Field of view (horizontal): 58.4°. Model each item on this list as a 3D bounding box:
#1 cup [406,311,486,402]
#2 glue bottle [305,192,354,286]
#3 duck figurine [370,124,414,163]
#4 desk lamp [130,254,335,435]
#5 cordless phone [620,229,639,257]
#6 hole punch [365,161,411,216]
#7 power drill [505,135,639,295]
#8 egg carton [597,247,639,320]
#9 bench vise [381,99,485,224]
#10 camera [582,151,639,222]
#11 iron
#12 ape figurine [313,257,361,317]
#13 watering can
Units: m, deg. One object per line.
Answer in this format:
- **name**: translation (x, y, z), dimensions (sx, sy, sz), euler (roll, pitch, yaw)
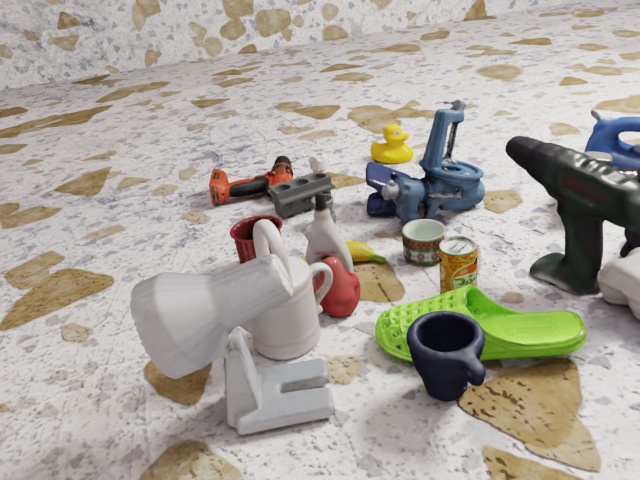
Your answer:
- **cup**: translation (0.159, 0.153, 0.685), dimensions (0.092, 0.095, 0.117), euler (-18, 31, -17)
- **glue bottle**: translation (0.008, 0.003, 0.906), dimensions (0.078, 0.173, 0.037), euler (-7, 30, 3)
- **duck figurine**: translation (0.170, -0.234, 1.369), dimensions (0.104, 0.086, 0.078), euler (6, 33, 24)
- **desk lamp**: translation (-0.099, 0.121, 0.687), dimensions (0.203, 0.214, 0.117), euler (-10, 30, -3)
- **cordless phone**: translation (0.532, -0.062, 0.873), dimensions (0.093, 0.185, 0.148), euler (19, 39, 39)
- **hole punch**: translation (0.141, -0.109, 1.151), dimensions (0.101, 0.091, 0.108), euler (-4, 30, 8)
- **power drill**: translation (0.367, -0.035, 0.845), dimensions (0.076, 0.209, 0.228), euler (-26, 34, -28)
- **egg carton**: translation (0.465, 0.068, 0.781), dimensions (0.107, 0.069, 0.150), euler (-21, 32, -20)
- **bench vise**: translation (0.216, -0.134, 1.046), dimensions (0.208, 0.220, 0.121), euler (-29, 36, -32)
- **camera**: translation (0.511, -0.101, 1.033), dimensions (0.136, 0.101, 0.143), euler (5, 32, 22)
- **iron**: translation (0.623, -0.167, 1.079), dimensions (0.257, 0.142, 0.119), euler (16, 38, 36)
- **ape figurine**: translation (0.024, 0.066, 0.876), dimensions (0.078, 0.092, 0.076), euler (-10, 30, -3)
- **watering can**: translation (-0.066, 0.066, 0.795), dimensions (0.100, 0.194, 0.173), euler (21, 41, 41)
